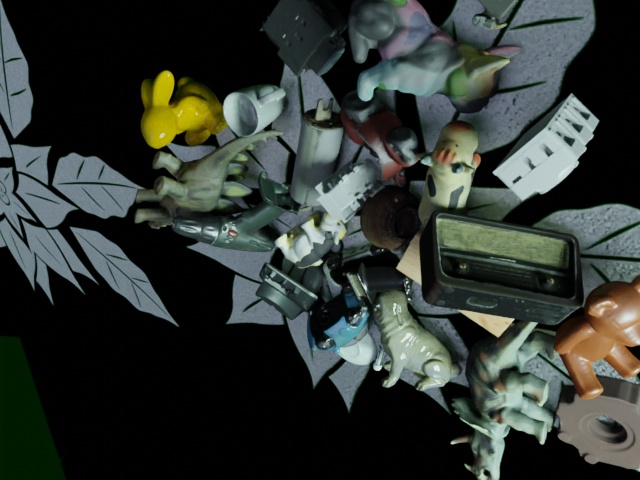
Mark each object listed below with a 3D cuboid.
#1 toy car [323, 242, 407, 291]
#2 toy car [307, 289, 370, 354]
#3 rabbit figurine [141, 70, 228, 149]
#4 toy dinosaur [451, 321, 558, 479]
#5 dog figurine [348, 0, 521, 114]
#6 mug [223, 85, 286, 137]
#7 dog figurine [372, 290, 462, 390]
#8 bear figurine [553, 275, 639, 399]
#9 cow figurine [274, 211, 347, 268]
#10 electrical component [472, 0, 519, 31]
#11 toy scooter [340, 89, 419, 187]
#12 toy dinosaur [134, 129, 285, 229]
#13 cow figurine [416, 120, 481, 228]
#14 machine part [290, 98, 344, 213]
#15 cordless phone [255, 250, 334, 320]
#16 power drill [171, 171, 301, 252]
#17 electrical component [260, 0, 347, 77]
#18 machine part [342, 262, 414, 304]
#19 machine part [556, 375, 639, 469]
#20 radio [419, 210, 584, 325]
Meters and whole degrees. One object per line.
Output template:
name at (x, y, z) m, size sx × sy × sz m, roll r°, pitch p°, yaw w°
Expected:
toy car at (0.091, 0.046, 1.060) m, size 0.202 × 0.056 × 0.073 m, roll -21°, pitch 111°, yaw 40°
toy car at (0.052, 0.175, 1.148) m, size 0.161 × 0.109 × 0.102 m, roll -39°, pitch 128°, yaw 23°
rabbit figurine at (-0.283, -0.250, 1.059) m, size 0.122 × 0.173 × 0.162 m, roll -2°, pitch 122°, yaw 42°
toy dinosaur at (0.330, 0.259, 0.990) m, size 0.192 × 0.131 × 0.404 m, roll 8°, pitch 117°, yaw 32°
dog figurine at (0.163, -0.272, 0.758) m, size 0.219 × 0.108 × 0.191 m, roll 4°, pitch 118°, yaw 30°
mug at (-0.105, -0.247, 0.971) m, size 0.109 × 0.107 × 0.080 m, roll -27°, pitch 101°, yaw 42°
dog figurine at (0.190, 0.184, 1.061) m, size 0.172 × 0.121 × 0.190 m, roll -2°, pitch 103°, yaw 1°
bear figurine at (0.433, 0.141, 0.795) m, size 0.195 × 0.120 × 0.132 m, roll 95°, pitch 150°, yaw -63°
cow figurine at (-0.002, -0.003, 1.078) m, size 0.167 × 0.068 × 0.098 m, roll -28°, pitch 97°, yaw 34°
electrical component at (0.238, -0.326, 0.702) m, size 0.078 × 0.045 × 0.102 m, roll 48°, pitch 136°, yaw -3°
toy scooter at (0.102, -0.158, 0.884) m, size 0.184 × 0.075 × 0.135 m, roll 51°, pitch 171°, yaw 36°
toy dinosaur at (-0.251, -0.114, 1.115) m, size 0.471 × 0.198 × 0.105 m, roll -31°, pitch 57°, yaw 48°
cow figurine at (0.196, -0.095, 0.834) m, size 0.086 × 0.127 × 0.194 m, roll 22°, pitch 132°, yaw 20°
machine part at (-0.006, -0.148, 0.986) m, size 0.079 × 0.079 × 0.243 m, roll 28°, pitch 132°, yaw 19°
cordless phone at (-0.054, 0.069, 1.183) m, size 0.147 × 0.089 × 0.184 m, roll 34°, pitch 122°, yaw 15°
power drill at (-0.156, -0.047, 1.093) m, size 0.207 × 0.232 × 0.086 m, roll -41°, pitch 49°, yaw 29°
electrical component at (-0.021, -0.340, 0.881) m, size 0.134 × 0.058 × 0.115 m, roll 48°, pitch 137°, yaw 0°
machine part at (0.112, 0.078, 1.006) m, size 0.139 × 0.039 × 0.084 m, roll -12°, pitch 109°, yaw 39°
machine part at (0.502, 0.318, 0.935) m, size 0.180 × 0.056 × 0.179 m, roll 18°, pitch 127°, yaw 26°
radio at (0.268, 0.043, 0.808) m, size 0.230 × 0.131 × 0.073 m, roll 9°, pitch 147°, yaw 0°
